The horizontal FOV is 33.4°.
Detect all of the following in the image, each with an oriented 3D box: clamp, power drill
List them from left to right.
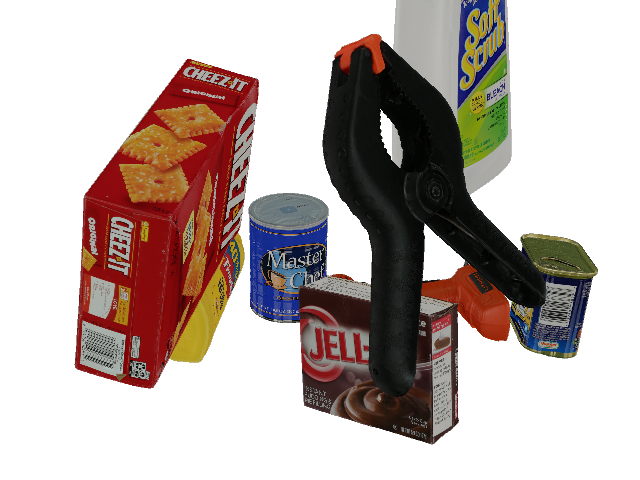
[{"bbox_3d":[0.041,-0.012,0.525,0.039,0.171,0.120,-18,16,49],"label":"clamp"},{"bbox_3d":[0.101,0.083,1.134,0.187,0.057,0.184,-6,28,-11],"label":"power drill"}]

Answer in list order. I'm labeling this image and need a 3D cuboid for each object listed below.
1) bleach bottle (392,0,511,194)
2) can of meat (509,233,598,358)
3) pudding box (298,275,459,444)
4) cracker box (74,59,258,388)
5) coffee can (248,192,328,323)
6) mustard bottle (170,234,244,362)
[{"bbox_3d":[0.089,-0.158,0.743,0.068,0.251,0.102,20,38,37],"label":"bleach bottle"},{"bbox_3d":[0.211,0.050,0.979,0.057,0.084,0.102,7,18,-2],"label":"can of meat"},{"bbox_3d":[0.038,0.078,0.721,0.114,0.090,0.039,9,20,36],"label":"pudding box"},{"bbox_3d":[-0.113,-0.017,0.822,0.072,0.164,0.213,16,37,5],"label":"cracker box"},{"bbox_3d":[-0.042,0.022,1.391,0.103,0.140,0.103,1,26,-1],"label":"coffee can"},{"bbox_3d":[-0.120,0.037,1.122,0.058,0.096,0.191,3,30,10],"label":"mustard bottle"}]
